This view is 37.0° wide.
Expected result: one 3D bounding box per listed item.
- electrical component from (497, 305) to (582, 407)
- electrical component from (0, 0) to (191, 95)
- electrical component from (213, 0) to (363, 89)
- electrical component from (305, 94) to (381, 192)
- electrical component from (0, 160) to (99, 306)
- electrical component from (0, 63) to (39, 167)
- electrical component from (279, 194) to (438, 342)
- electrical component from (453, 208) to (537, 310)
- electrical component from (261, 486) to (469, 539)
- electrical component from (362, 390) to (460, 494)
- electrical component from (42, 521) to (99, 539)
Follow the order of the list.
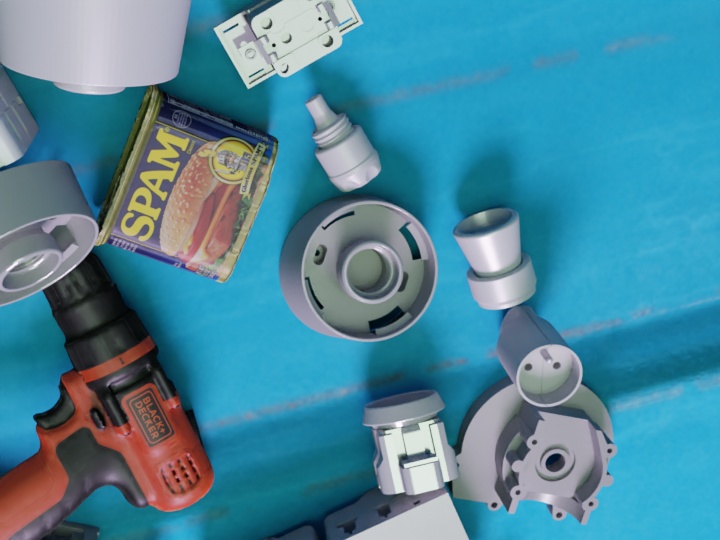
[{"bbox_3d":[0.115,0.054,0.718,0.043,0.081,0.043,-2,109,-7],"label":"electrical component"},{"bbox_3d":[-0.150,-0.132,0.598,0.108,0.108,0.060,4,113,-11],"label":"electrical component"},{"bbox_3d":[-0.040,-0.143,0.635,0.081,0.063,0.042,-30,112,0],"label":"electrical component"},{"bbox_3d":[-0.014,-0.082,0.676,0.035,0.035,0.061,-32,108,1],"label":"electrical component"},{"bbox_3d":[-0.201,-0.024,0.610,0.099,0.099,0.064,-35,75,2],"label":"electrical component"},{"bbox_3d":[-0.222,-0.086,0.606,0.050,0.089,0.055,-27,110,-1],"label":"electrical component"},{"bbox_3d":[0.000,0.000,0.702,0.099,0.064,0.099,-1,95,-14],"label":"electrical component"},{"bbox_3d":[0.090,-0.007,0.714,0.045,0.045,0.055,-20,111,-3],"label":"electrical component"},{"bbox_3d":[-0.008,0.228,0.756,0.186,0.060,0.105,-24,102,-1],"label":"electrical component"},{"bbox_3d":[0.033,0.115,0.731,0.058,0.078,0.057,-12,91,-6],"label":"electrical component"},{"bbox_3d":[-0.260,0.209,0.711,0.150,0.061,0.089,16,104,-15],"label":"electrical component"}]
